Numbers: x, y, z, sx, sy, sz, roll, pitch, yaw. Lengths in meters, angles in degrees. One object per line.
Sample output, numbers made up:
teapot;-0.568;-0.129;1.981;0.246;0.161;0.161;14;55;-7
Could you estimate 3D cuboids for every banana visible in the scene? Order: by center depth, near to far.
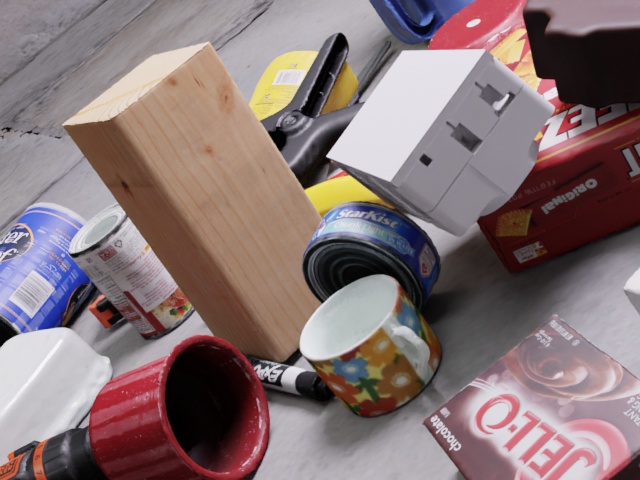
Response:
banana;-0.012;-0.010;0.862;0.198;0.037;0.069;-30;43;18

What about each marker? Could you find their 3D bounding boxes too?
marker;-0.029;0.092;0.719;0.020;0.020;0.121;-49;27;-25

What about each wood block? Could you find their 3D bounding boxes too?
wood block;-0.073;-0.023;0.748;0.090;0.206;0.091;-43;24;-24

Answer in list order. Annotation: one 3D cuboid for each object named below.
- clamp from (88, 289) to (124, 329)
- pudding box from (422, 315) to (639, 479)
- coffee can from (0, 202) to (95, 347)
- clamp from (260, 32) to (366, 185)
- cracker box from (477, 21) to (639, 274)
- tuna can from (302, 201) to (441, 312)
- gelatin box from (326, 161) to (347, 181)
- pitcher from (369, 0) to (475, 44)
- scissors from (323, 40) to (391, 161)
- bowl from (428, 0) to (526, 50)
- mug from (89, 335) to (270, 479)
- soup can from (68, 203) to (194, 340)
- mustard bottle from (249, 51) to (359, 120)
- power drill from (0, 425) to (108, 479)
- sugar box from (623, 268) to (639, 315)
clamp;-0.146;0.011;0.998;0.120;0.039;0.171;-17;34;47
pudding box;0.111;0.095;0.503;0.090;0.039;0.114;-38;24;-2
coffee can;-0.283;0.046;1.037;0.103;0.102;0.140;-15;33;40
clamp;-0.008;-0.088;0.890;0.210;0.036;0.165;-44;39;-13
cracker box;0.182;-0.093;0.702;0.164;0.072;0.213;-25;28;25
tuna can;0.032;0.018;0.689;0.086;0.086;0.033;-14;34;40
gelatin box;0.046;-0.075;0.902;0.073;0.030;0.089;-26;27;25
pitcher;0.082;-0.316;1.024;0.145;0.242;0.149;-34;19;16
scissors;0.034;-0.135;1.040;0.201;0.016;0.096;-48;28;-21
bowl;0.144;-0.163;0.899;0.162;0.055;0.162;-30;25;15
mug;-0.086;0.114;0.689;0.082;0.093;0.117;-24;-4;36
soup can;-0.156;0.026;0.907;0.069;0.102;0.068;-30;25;16
mustard bottle;-0.044;-0.087;0.976;0.096;0.058;0.191;8;58;36
power drill;-0.197;0.205;0.701;0.185;0.057;0.187;-31;22;22
sugar box;0.232;0.018;0.474;0.093;0.048;0.176;-44;22;-16
